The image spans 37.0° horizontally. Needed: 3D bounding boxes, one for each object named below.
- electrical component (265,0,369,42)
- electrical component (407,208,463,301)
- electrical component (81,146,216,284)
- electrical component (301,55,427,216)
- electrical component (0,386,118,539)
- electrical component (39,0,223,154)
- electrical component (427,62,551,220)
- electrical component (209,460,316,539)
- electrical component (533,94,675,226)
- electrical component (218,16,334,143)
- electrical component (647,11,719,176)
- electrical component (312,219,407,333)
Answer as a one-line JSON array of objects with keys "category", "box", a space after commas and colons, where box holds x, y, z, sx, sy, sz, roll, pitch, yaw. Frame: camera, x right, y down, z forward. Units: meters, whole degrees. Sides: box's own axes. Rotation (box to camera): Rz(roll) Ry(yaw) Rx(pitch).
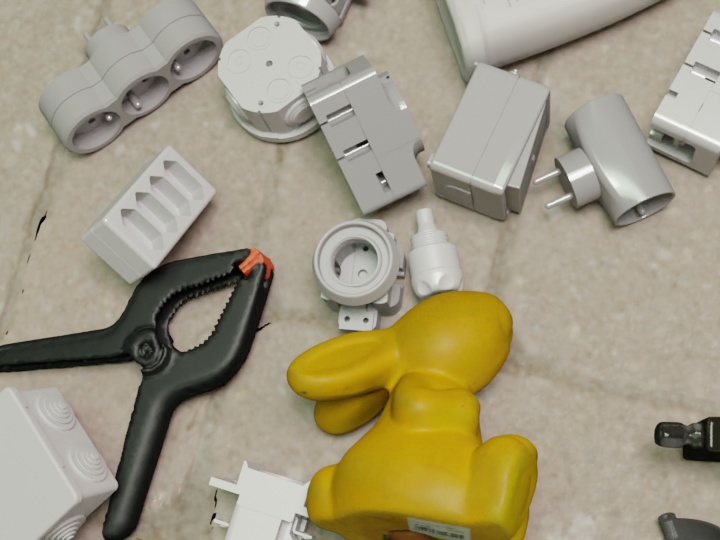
[{"category": "electrical component", "box": [-0.034, -0.203, 0.776, 0.078, 0.058, 0.057, 19, 76, 14]}, {"category": "electrical component", "box": [0.048, -0.012, 0.722, 0.035, 0.035, 0.061, -12, 71, 6]}, {"category": "electrical component", "box": [-0.154, -0.032, 0.746, 0.047, 0.076, 0.083, 45, 49, -16]}, {"category": "electrical component", "box": [0.007, -0.092, 0.721, 0.056, 0.050, 0.089, -26, 113, 2]}, {"category": "electrical component", "box": [-0.216, 0.134, 0.695, 0.100, 0.048, 0.099, -43, 73, 18]}, {"category": "electrical component", "box": [-0.176, -0.154, 0.788, 0.138, 0.052, 0.073, -36, 73, -2]}, {"category": "electrical component", "box": [0.094, -0.089, 0.721, 0.061, 0.061, 0.096, 23, 80, 15]}, {"category": "electrical component", "box": [-0.057, 0.160, 0.689, 0.081, 0.042, 0.063, 15, 81, 14]}, {"category": "electrical component", "box": [0.155, -0.065, 0.713, 0.079, 0.044, 0.077, -24, 72, 2]}, {"category": "electrical component", "box": [-0.059, -0.135, 0.764, 0.080, 0.051, 0.080, -2, 74, 9]}, {"category": "electrical component", "box": [0.236, -0.114, 0.710, 0.056, 0.050, 0.089, 29, 81, 16]}, {"category": "electrical component", "box": [0.000, 0.000, 0.715, 0.058, 0.057, 0.078, 4, 76, 11]}]
